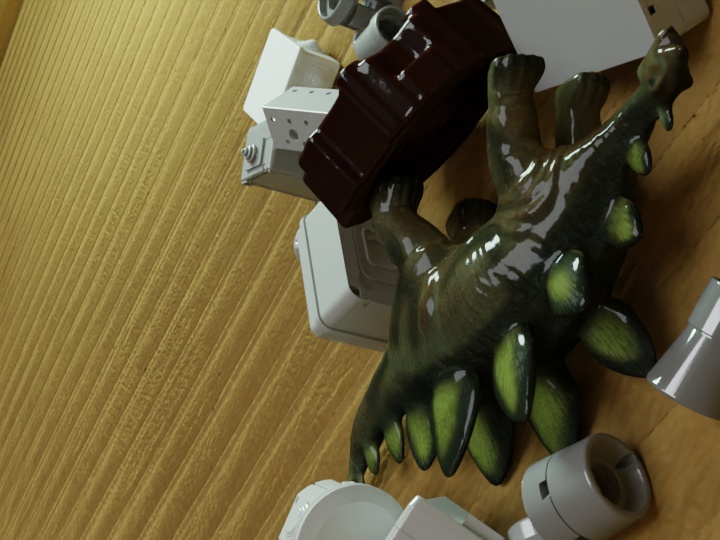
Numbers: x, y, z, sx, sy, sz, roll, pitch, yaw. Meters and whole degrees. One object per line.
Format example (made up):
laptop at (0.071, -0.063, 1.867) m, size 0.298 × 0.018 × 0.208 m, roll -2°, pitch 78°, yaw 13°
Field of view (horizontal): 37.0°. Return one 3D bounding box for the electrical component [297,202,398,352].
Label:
electrical component at (0.000, 0.000, 0.833) m, size 0.057 × 0.078 × 0.113 m, roll -46°, pitch 41°, yaw 38°

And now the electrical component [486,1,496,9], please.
electrical component at (0.096, -0.230, 0.797) m, size 0.040 × 0.040 × 0.078 m, roll -37°, pitch 47°, yaw 49°

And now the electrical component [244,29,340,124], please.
electrical component at (-0.067, -0.180, 1.056) m, size 0.099 × 0.048 × 0.099 m, roll 47°, pitch 119°, yaw 57°

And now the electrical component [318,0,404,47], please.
electrical component at (-0.001, -0.239, 0.955) m, size 0.058 × 0.057 × 0.078 m, roll 31°, pitch 106°, yaw 60°

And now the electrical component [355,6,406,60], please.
electrical component at (0.021, -0.197, 0.920) m, size 0.046 × 0.040 × 0.040 m, roll -29°, pitch 53°, yaw 60°

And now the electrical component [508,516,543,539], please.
electrical component at (0.109, 0.165, 0.610) m, size 0.040 × 0.040 × 0.046 m, roll -48°, pitch 45°, yaw 41°

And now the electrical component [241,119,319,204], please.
electrical component at (-0.062, -0.104, 0.966) m, size 0.062 × 0.096 × 0.061 m, roll -13°, pitch 67°, yaw 58°

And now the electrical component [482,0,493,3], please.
electrical component at (0.095, -0.220, 0.733) m, size 0.057 × 0.058 × 0.078 m, roll -34°, pitch 30°, yaw 0°

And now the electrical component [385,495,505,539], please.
electrical component at (0.052, 0.174, 0.649) m, size 0.062 × 0.096 × 0.061 m, roll 32°, pitch 82°, yaw 18°

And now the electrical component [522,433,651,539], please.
electrical component at (0.125, 0.121, 0.587) m, size 0.047 × 0.055 × 0.055 m, roll -42°, pitch 43°, yaw 40°

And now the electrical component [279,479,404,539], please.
electrical component at (-0.011, 0.178, 0.706) m, size 0.051 × 0.080 × 0.080 m, roll 176°, pitch 105°, yaw -67°

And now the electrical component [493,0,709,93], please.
electrical component at (0.118, -0.212, 0.632) m, size 0.105 × 0.060 × 0.186 m, roll -8°, pitch 112°, yaw 59°

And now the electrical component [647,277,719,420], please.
electrical component at (0.179, 0.037, 0.540) m, size 0.065 × 0.044 × 0.044 m, roll -65°, pitch 31°, yaw 11°

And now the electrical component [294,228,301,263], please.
electrical component at (-0.024, -0.017, 0.919) m, size 0.062 × 0.048 × 0.048 m, roll 32°, pitch 106°, yaw 53°
